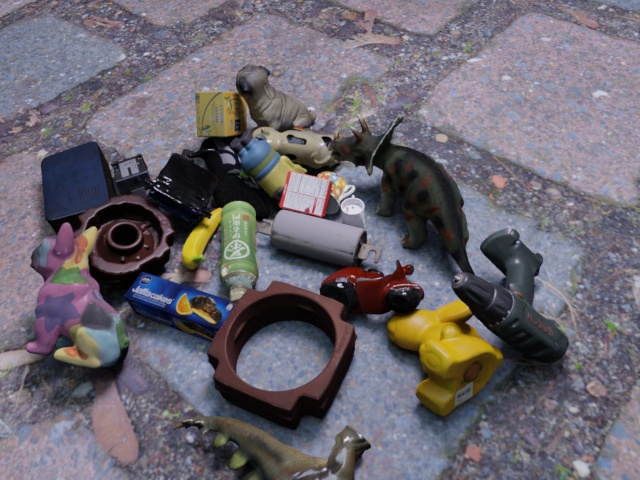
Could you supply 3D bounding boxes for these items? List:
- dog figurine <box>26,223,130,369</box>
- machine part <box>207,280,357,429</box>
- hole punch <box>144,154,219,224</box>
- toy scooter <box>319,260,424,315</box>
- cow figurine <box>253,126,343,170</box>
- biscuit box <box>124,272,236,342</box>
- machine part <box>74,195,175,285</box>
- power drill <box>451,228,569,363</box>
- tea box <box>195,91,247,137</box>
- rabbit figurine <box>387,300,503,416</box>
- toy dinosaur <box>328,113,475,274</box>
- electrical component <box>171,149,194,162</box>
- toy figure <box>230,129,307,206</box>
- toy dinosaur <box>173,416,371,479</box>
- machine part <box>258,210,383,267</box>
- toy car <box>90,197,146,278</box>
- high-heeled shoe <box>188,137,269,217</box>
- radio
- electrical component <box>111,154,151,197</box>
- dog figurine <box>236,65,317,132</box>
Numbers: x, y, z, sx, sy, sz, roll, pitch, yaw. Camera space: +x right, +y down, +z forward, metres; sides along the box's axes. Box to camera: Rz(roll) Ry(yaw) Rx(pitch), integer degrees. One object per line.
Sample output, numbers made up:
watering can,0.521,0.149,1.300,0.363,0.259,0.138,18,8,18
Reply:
dog figurine,-0.391,0.085,0.880,0.192,0.108,0.219,9,90,15
machine part,-0.057,0.176,0.851,0.201,0.087,0.201,17,52,19
hole punch,-0.278,-0.089,1.068,0.142,0.092,0.116,33,43,-15
toy scooter,0.096,0.076,0.922,0.184,0.075,0.135,-1,24,27
cow figurine,-0.059,-0.198,1.154,0.195,0.085,0.127,15,27,16
biscuit box,-0.237,0.119,0.935,0.203,0.059,0.063,15,53,18
machine part,-0.364,-0.001,1.005,0.179,0.056,0.179,7,56,-11
power drill,0.297,0.071,0.847,0.232,0.086,0.207,40,32,-14
tea box,-0.217,-0.282,1.203,0.068,0.098,0.170,1,16,8
rabbit figurine,0.183,0.153,0.832,0.162,0.121,0.173,-31,34,-23
toy dinosaur,0.183,-0.095,0.989,0.131,0.192,0.405,-32,52,-17
electrical component,-0.306,-0.155,1.175,0.045,0.078,0.102,11,51,-22
toy figure,-0.102,-0.135,1.076,0.082,0.180,0.089,-23,34,39
toy dinosaur,-0.001,0.340,0.696,0.472,0.104,0.198,30,62,33
machine part,-0.002,-0.003,1.004,0.243,0.079,0.079,13,52,18
toy car,-0.395,-0.005,1.063,0.089,0.053,0.202,27,55,7
high-heeled shoe,-0.176,-0.136,1.163,0.249,0.086,0.145,41,29,12
radio,-0.515,-0.106,1.152,0.131,0.073,0.230,-21,49,-11
electrical component,-0.409,-0.130,1.176,0.075,0.047,0.119,-18,49,-8
dog figurine,-0.094,-0.314,1.207,0.172,0.190,0.121,-32,54,-22
